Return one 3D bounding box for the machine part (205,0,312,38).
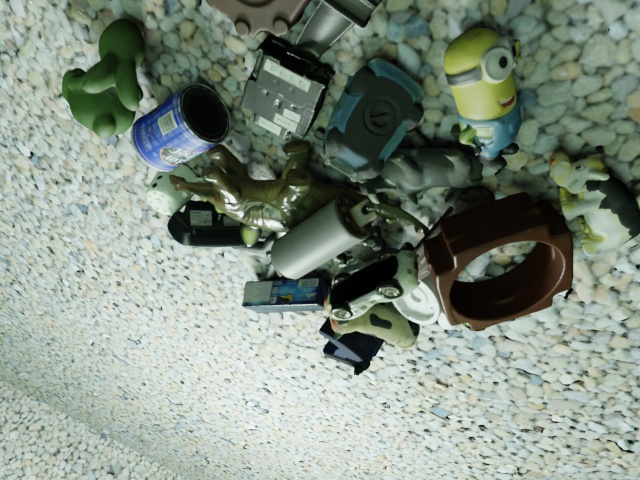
[{"bbox_3d":[-0.080,-0.349,0.683,0.180,0.056,0.179,14,135,14],"label":"machine part"}]

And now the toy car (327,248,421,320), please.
[{"bbox_3d":[0.083,0.076,0.892,0.056,0.073,0.202,27,141,-29],"label":"toy car"}]

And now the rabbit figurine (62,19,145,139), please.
[{"bbox_3d":[-0.331,-0.257,0.837,0.121,0.159,0.170,15,121,-27],"label":"rabbit figurine"}]

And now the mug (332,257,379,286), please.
[{"bbox_3d":[0.080,0.058,0.989,0.109,0.081,0.107,4,136,-23],"label":"mug"}]

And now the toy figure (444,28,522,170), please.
[{"bbox_3d":[0.211,-0.178,0.690,0.089,0.082,0.179,1,135,24],"label":"toy figure"}]

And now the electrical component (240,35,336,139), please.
[{"bbox_3d":[-0.052,-0.217,0.801,0.115,0.058,0.134,30,139,-1],"label":"electrical component"}]

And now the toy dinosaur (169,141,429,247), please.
[{"bbox_3d":[-0.042,-0.066,0.922,0.472,0.105,0.198,7,143,13],"label":"toy dinosaur"}]

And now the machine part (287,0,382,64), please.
[{"bbox_3d":[0.014,-0.284,0.702,0.084,0.039,0.139,19,147,-32],"label":"machine part"}]

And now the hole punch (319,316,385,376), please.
[{"bbox_3d":[0.068,0.189,1.103,0.116,0.142,0.092,14,134,31],"label":"hole punch"}]

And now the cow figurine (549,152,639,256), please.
[{"bbox_3d":[0.380,-0.060,0.732,0.098,0.068,0.167,-21,124,33],"label":"cow figurine"}]

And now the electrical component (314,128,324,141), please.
[{"bbox_3d":[0.038,-0.156,0.843,0.094,0.021,0.063,31,138,-3],"label":"electrical component"}]

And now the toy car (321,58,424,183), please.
[{"bbox_3d":[0.066,-0.163,0.756,0.109,0.161,0.103,29,-177,-13],"label":"toy car"}]

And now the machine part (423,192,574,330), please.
[{"bbox_3d":[0.269,0.036,0.815,0.201,0.087,0.201,-19,135,8],"label":"machine part"}]

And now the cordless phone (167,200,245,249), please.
[{"bbox_3d":[-0.238,-0.011,1.060,0.146,0.088,0.184,-1,168,-35],"label":"cordless phone"}]

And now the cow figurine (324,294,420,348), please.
[{"bbox_3d":[0.100,0.152,1.046,0.195,0.127,0.085,21,135,2],"label":"cow figurine"}]

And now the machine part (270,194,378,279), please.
[{"bbox_3d":[-0.002,-0.003,0.855,0.079,0.079,0.243,42,134,-17],"label":"machine part"}]

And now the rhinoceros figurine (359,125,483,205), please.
[{"bbox_3d":[0.147,-0.107,0.807,0.190,0.073,0.112,-4,139,29],"label":"rhinoceros figurine"}]

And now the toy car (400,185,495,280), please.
[{"bbox_3d":[0.204,-0.003,0.863,0.089,0.053,0.202,29,122,-12],"label":"toy car"}]

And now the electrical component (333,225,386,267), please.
[{"bbox_3d":[0.066,0.014,0.901,0.102,0.045,0.078,-23,136,33],"label":"electrical component"}]

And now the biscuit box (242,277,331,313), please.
[{"bbox_3d":[-0.066,0.117,1.131,0.203,0.059,0.062,-6,157,32],"label":"biscuit box"}]
